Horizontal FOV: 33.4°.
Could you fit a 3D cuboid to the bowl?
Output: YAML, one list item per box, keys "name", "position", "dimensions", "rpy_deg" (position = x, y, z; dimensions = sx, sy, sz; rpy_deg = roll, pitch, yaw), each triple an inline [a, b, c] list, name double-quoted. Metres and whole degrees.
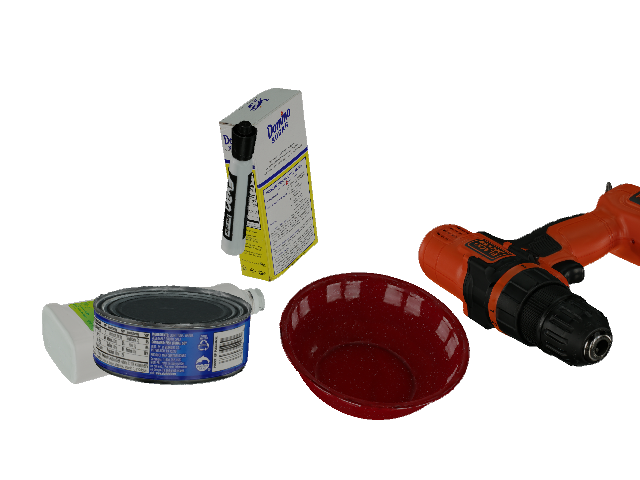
- name: "bowl"
  position: [0.043, 0.100, 0.911]
  dimensions: [0.162, 0.055, 0.162]
  rpy_deg: [5, 39, -5]

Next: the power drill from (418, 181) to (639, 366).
- name: "power drill"
  position: [0.189, 0.019, 0.760]
  dimensions: [0.187, 0.057, 0.185]
  rpy_deg: [-14, 28, -25]

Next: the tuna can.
- name: "tuna can"
  position: [-0.081, 0.051, 0.583]
  dimensions: [0.086, 0.034, 0.086]
  rpy_deg: [4, 10, -1]

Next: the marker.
- name: "marker"
  position: [-0.062, -0.039, 0.807]
  dimensions: [0.020, 0.121, 0.020]
  rpy_deg: [6, 41, -5]

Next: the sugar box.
- name: "sugar box"
  position: [-0.050, -0.056, 1.076]
  dimensions: [0.048, 0.176, 0.093]
  rpy_deg: [11, 34, 30]

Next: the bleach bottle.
- name: "bleach bottle"
  position: [-0.183, 0.091, 1.227]
  dimensions: [0.250, 0.068, 0.103]
  rpy_deg: [-13, 33, -31]
